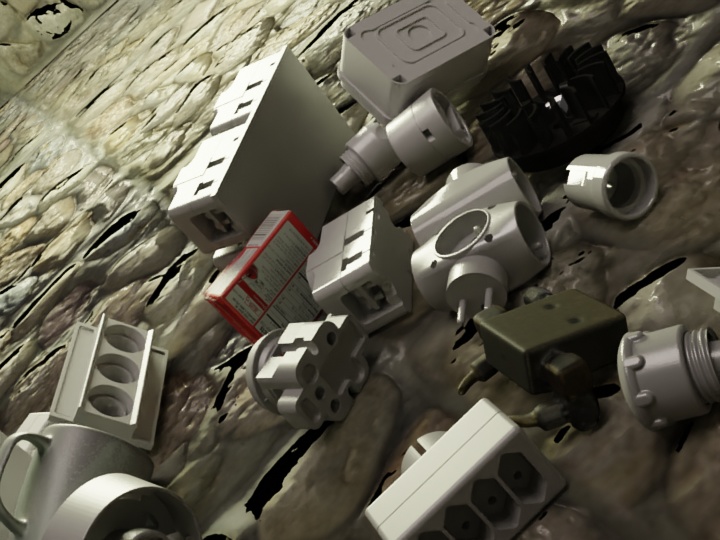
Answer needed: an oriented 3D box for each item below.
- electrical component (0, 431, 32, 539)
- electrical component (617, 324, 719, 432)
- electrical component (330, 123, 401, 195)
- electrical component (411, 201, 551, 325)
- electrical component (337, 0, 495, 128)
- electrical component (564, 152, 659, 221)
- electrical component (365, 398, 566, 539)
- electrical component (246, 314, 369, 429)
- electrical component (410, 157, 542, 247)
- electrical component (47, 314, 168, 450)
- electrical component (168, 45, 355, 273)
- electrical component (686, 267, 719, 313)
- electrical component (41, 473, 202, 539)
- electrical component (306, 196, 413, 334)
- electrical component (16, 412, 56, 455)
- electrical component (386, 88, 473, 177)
[{"bbox_3d":[-0.273,0.205,0.764,0.062,0.089,0.150,-26,30,28],"label":"electrical component"},{"bbox_3d":[0.153,0.045,0.492,0.062,0.048,0.048,-19,34,28],"label":"electrical component"},{"bbox_3d":[0.003,-0.089,0.894,0.062,0.043,0.043,-43,27,-2],"label":"electrical component"},{"bbox_3d":[0.073,0.003,0.661,0.077,0.044,0.079,-26,30,28],"label":"electrical component"},{"bbox_3d":[0.046,-0.175,0.887,0.113,0.057,0.078,-32,64,-25],"label":"electrical component"},{"bbox_3d":[0.150,-0.052,0.648,0.040,0.040,0.046,-46,22,-10],"label":"electrical component"},{"bbox_3d":[0.045,0.106,0.540,0.083,0.047,0.076,-43,26,-4],"label":"electrical component"},{"bbox_3d":[-0.037,0.066,0.699,0.057,0.058,0.078,-7,43,45],"label":"electrical component"},{"bbox_3d":[0.077,-0.047,0.731,0.077,0.043,0.079,-31,28,20],"label":"electrical component"},{"bbox_3d":[-0.200,0.099,0.850,0.121,0.079,0.063,-96,30,-59],"label":"electrical component"},{"bbox_3d":[-0.078,-0.080,0.881,0.060,0.105,0.186,-16,39,33],"label":"electrical component"},{"bbox_3d":[0.193,-0.005,0.477,0.081,0.063,0.042,-3,20,-17],"label":"electrical component"},{"bbox_3d":[-0.144,0.172,0.641,0.064,0.099,0.099,-2,46,43],"label":"electrical component"},{"bbox_3d":[0.000,0.000,0.755,0.056,0.050,0.089,-29,29,23],"label":"electrical component"},{"bbox_3d":[-0.247,0.153,0.858,0.077,0.047,0.065,-9,40,44],"label":"electrical component"},{"bbox_3d":[0.053,-0.106,0.842,0.047,0.055,0.055,-34,27,23],"label":"electrical component"}]
